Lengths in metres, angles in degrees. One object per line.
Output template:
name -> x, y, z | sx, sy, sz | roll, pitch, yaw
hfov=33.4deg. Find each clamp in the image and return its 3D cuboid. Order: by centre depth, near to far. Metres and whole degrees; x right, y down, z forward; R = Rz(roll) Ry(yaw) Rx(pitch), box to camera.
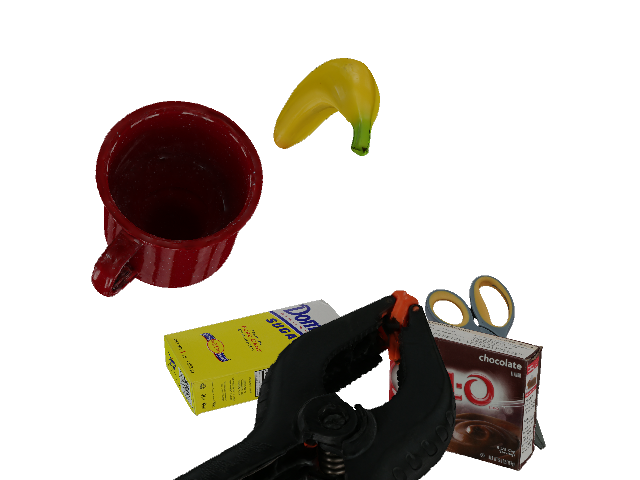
clamp -> 0.011, 0.087, 0.405 | 0.120, 0.039, 0.171 | 27, 50, 20

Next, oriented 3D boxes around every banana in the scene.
banana -> 0.003, -0.102, 0.797 | 0.037, 0.069, 0.198 | 28, -3, -17

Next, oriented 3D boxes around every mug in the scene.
mug -> -0.092, -0.013, 0.625 | 0.093, 0.117, 0.082 | 33, -26, 3

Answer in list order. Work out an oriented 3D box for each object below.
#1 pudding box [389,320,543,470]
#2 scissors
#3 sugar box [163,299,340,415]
pudding box -> 0.107, 0.113, 0.807 | 0.114, 0.090, 0.039 | 10, 20, 28
scissors -> 0.148, 0.107, 0.991 | 0.096, 0.016, 0.201 | 2, 44, 0
sugar box -> -0.058, 0.112, 1.059 | 0.176, 0.048, 0.093 | -14, 32, -20
